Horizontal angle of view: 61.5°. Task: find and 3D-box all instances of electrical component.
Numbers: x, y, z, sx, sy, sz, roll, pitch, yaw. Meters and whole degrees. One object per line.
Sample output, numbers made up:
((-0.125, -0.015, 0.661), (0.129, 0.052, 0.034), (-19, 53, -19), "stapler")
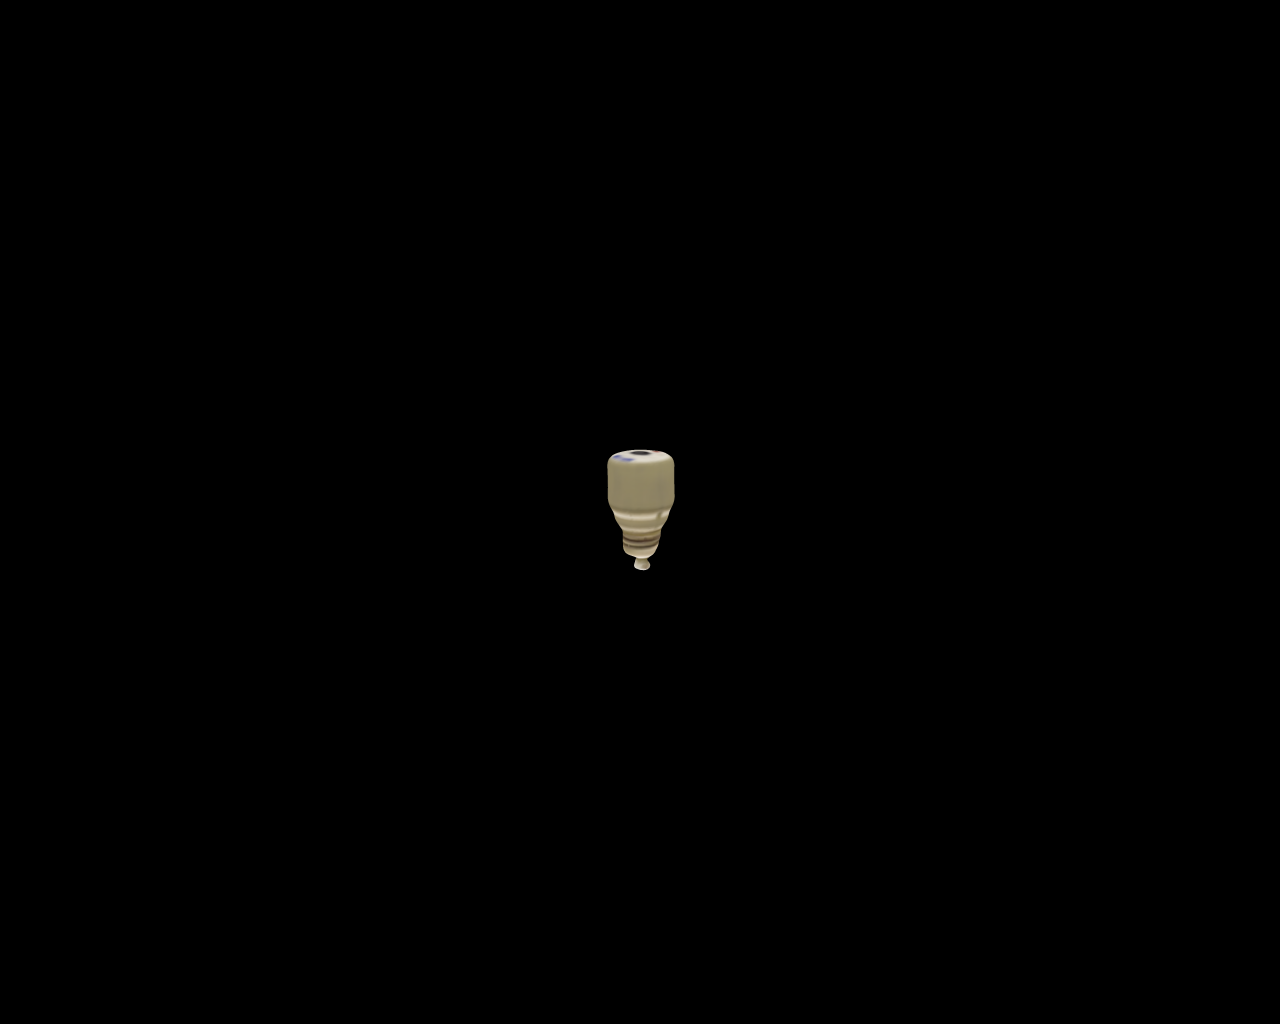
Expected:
((0.001, -0.003, 0.650), (0.040, 0.078, 0.040), (0, 14, 0), "electrical component")
